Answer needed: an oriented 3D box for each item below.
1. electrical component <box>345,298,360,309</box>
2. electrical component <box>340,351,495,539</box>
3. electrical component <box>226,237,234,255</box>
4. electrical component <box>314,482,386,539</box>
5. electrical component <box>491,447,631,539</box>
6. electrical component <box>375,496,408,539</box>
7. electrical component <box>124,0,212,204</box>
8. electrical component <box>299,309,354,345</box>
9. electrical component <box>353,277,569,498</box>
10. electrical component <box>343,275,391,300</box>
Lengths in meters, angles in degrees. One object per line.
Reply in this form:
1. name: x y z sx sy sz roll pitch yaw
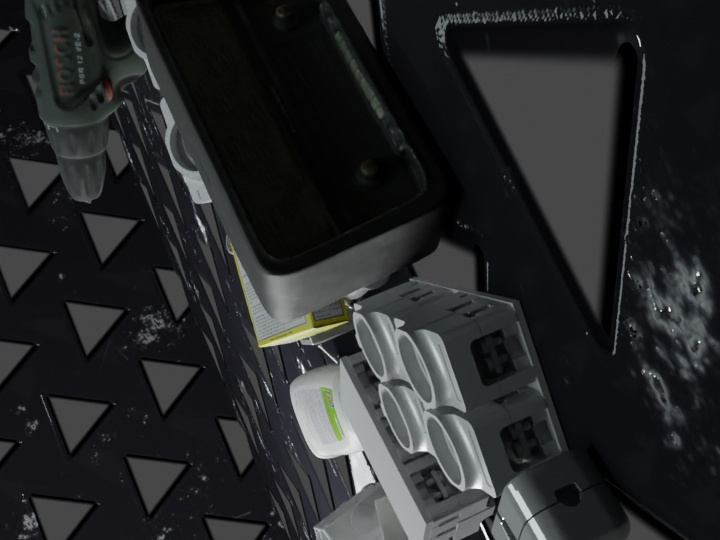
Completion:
1. electrical component: -0.017 0.020 0.968 0.061 0.035 0.035 35 145 62
2. electrical component: 0.043 0.139 0.858 0.089 0.062 0.150 91 154 -58
3. electrical component: -0.085 -0.043 1.069 0.043 0.077 0.079 8 81 55
4. electrical component: 0.000 0.271 1.157 0.048 0.100 0.099 54 165 4
5. electrical component: 0.115 0.152 0.614 0.095 0.054 0.059 90 155 -57
6. electrical component: 0.044 0.265 1.046 0.099 0.064 0.099 158 90 -77
7. electrical component: -0.110 -0.157 0.853 0.060 0.105 0.186 -18 -92 -62
8. electrical component: -0.047 0.021 1.028 0.062 0.061 0.096 166 82 -76
9. electrical component: 0.056 0.071 0.707 0.186 0.060 0.105 -166 56 -74
10. electrical component: 0.000 0.000 0.860 0.044 0.044 0.065 69 162 -2
